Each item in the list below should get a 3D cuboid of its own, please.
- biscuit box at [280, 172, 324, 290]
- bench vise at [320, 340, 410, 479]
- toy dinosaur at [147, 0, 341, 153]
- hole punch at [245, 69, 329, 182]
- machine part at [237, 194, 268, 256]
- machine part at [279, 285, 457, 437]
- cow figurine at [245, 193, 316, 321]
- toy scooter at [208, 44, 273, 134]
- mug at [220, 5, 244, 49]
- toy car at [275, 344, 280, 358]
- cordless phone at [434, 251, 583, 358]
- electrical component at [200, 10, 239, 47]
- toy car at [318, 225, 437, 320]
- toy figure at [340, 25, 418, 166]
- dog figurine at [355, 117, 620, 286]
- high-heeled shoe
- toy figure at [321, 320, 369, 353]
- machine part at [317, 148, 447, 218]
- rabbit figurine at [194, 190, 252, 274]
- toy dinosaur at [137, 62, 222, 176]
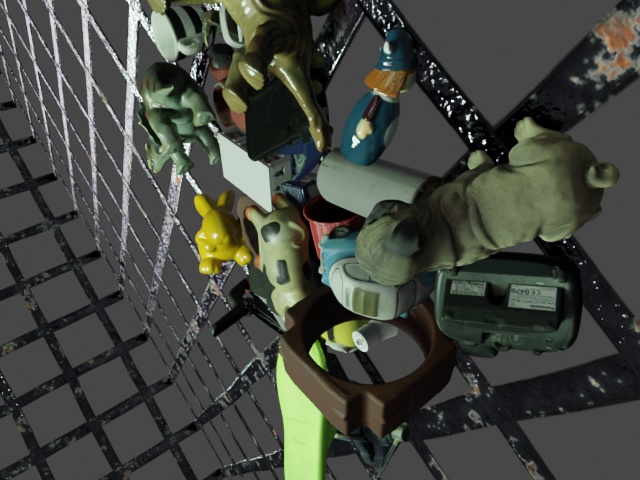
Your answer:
[{"bbox_3d":[-0.002,-0.003,0.851,0.063,0.059,0.202,19,128,50],"label":"biscuit box"},{"bbox_3d":[0.045,0.289,0.960,0.224,0.129,0.240,1,118,54],"label":"bench vise"},{"bbox_3d":[-0.098,-0.312,0.601,0.105,0.198,0.470,-14,112,51],"label":"toy dinosaur"},{"bbox_3d":[-0.031,-0.154,0.729,0.116,0.092,0.142,-26,53,32],"label":"hole punch"},{"bbox_3d":[-0.080,-0.010,0.973,0.180,0.056,0.179,38,143,36],"label":"machine part"},{"bbox_3d":[0.064,0.145,0.723,0.202,0.201,0.087,38,145,36],"label":"machine part"},{"bbox_3d":[-0.044,0.042,0.813,0.127,0.085,0.194,40,143,45],"label":"cow figurine"},{"bbox_3d":[-0.123,-0.214,0.859,0.184,0.075,0.135,50,150,27],"label":"toy scooter"},{"bbox_3d":[-0.082,-0.293,0.703,0.081,0.109,0.107,2,102,61],"label":"mug"},{"bbox_3d":[-0.059,0.254,1.102,0.089,0.053,0.202,55,173,1],"label":"toy car"},{"bbox_3d":[0.207,0.095,0.594,0.147,0.089,0.184,3,145,25],"label":"cordless phone"},{"bbox_3d":[-0.123,-0.309,0.764,0.045,0.102,0.078,7,95,52],"label":"electrical component"},{"bbox_3d":[0.071,0.046,0.678,0.162,0.103,0.109,8,128,8],"label":"toy car"},{"bbox_3d":[0.070,-0.158,0.603,0.064,0.058,0.154,-103,30,-52],"label":"toy figure"},{"bbox_3d":[0.142,-0.019,0.478,0.121,0.190,0.172,61,149,4],"label":"dog figurine"},{"bbox_3d":[-0.058,0.130,1.069,0.145,0.086,0.249,49,-169,-51],"label":"high-heeled shoe"},{"bbox_3d":[0.009,0.122,0.916,0.180,0.082,0.089,35,139,44],"label":"toy figure"},{"bbox_3d":[0.075,-0.062,0.665,0.243,0.079,0.079,29,136,47],"label":"machine part"},{"bbox_3d":[-0.194,-0.021,1.085,0.173,0.122,0.162,115,148,-77],"label":"rabbit figurine"},{"bbox_3d":[-0.260,-0.234,0.943,0.192,0.131,0.404,55,162,8],"label":"toy dinosaur"}]
